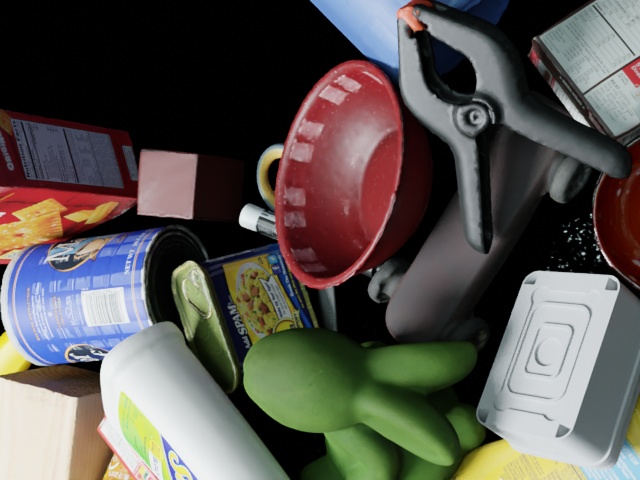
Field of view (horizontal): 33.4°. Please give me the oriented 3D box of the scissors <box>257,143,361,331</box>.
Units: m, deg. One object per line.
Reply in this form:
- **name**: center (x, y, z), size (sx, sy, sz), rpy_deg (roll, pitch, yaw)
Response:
- **scissors**: center (-0.014, 0.010, 0.830), size (0.096, 0.016, 0.202), rpy_deg (12, 95, 22)

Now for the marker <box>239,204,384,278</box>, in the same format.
- **marker**: center (-0.005, 0.001, 0.806), size (0.121, 0.020, 0.020), rpy_deg (21, 100, 20)

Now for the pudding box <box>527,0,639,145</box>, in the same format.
- **pudding box**: center (0.207, -0.121, 0.691), size (0.113, 0.039, 0.090), rpy_deg (-32, 75, -3)

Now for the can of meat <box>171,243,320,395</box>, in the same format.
- **can of meat**: center (-0.054, 0.058, 0.807), size (0.058, 0.083, 0.102), rpy_deg (-31, 76, 55)

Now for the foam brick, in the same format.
- **foam brick**: center (-0.100, -0.042, 0.839), size (0.053, 0.078, 0.051), rpy_deg (7, 92, 26)

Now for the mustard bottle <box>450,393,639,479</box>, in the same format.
- **mustard bottle**: center (0.180, 0.146, 0.715), size (0.192, 0.058, 0.096), rpy_deg (-41, 58, 20)

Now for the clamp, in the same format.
- **clamp**: center (0.113, -0.081, 0.668), size (0.120, 0.039, 0.171), rpy_deg (-23, 105, 24)

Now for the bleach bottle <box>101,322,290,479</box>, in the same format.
- **bleach bottle**: center (-0.055, 0.173, 0.733), size (0.251, 0.068, 0.103), rpy_deg (43, 146, 29)

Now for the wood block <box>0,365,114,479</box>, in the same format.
- **wood block**: center (-0.220, 0.217, 0.894), size (0.090, 0.090, 0.206), rpy_deg (9, 95, 26)

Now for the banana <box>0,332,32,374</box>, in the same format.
- **banana**: center (-0.281, 0.139, 0.955), size (0.070, 0.037, 0.198), rpy_deg (21, 101, 9)

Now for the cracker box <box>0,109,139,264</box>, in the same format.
- **cracker box**: center (-0.267, -0.035, 0.844), size (0.164, 0.213, 0.072), rpy_deg (-23, 80, 24)

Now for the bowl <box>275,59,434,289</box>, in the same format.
- **bowl**: center (0.031, -0.042, 0.751), size (0.162, 0.055, 0.162), rpy_deg (-25, 60, 54)

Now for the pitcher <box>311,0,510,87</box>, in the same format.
- **pitcher**: center (0.022, -0.231, 0.744), size (0.145, 0.149, 0.243), rpy_deg (-44, 76, 19)

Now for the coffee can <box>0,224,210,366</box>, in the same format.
- **coffee can**: center (-0.169, 0.046, 0.860), size (0.140, 0.102, 0.103), rpy_deg (-7, 88, 26)

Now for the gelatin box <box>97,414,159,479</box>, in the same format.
- **gelatin box**: center (-0.118, 0.153, 0.844), size (0.073, 0.089, 0.030), rpy_deg (49, 133, 18)
